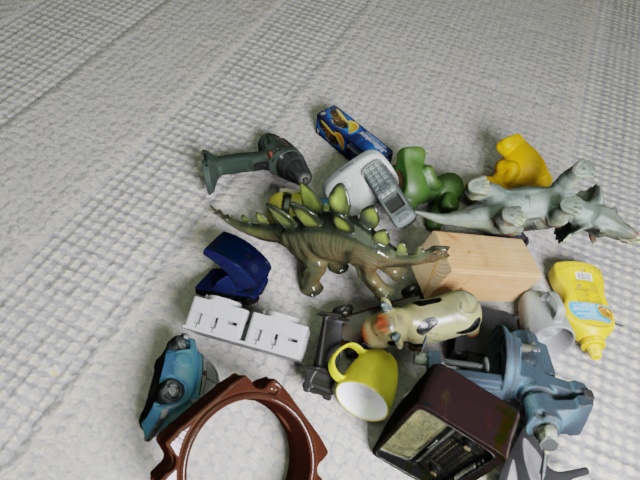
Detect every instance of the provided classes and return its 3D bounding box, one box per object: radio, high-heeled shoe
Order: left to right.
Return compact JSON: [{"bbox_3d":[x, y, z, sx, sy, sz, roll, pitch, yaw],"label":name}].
[{"bbox_3d":[0.167,0.269,0.741,0.131,0.229,0.073,29,55,10],"label":"radio"},{"bbox_3d":[0.314,0.287,0.849,0.145,0.086,0.249,-12,44,4],"label":"high-heeled shoe"}]

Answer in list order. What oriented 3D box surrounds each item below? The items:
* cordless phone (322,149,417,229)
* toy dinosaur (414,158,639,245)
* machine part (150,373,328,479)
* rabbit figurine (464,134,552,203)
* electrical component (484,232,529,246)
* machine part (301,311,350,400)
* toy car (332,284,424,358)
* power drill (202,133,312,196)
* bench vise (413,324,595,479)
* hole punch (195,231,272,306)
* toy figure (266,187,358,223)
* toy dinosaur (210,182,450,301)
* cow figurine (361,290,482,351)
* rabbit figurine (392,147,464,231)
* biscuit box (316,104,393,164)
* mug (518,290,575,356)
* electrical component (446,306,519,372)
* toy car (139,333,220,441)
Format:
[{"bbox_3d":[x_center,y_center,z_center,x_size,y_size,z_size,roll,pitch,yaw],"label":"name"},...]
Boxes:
[{"bbox_3d":[0.103,-0.076,1.075,0.146,0.088,0.184,-34,60,11],"label":"cordless phone"},{"bbox_3d":[0.384,-0.054,1.022,0.405,0.192,0.131,-1,69,9],"label":"toy dinosaur"},{"bbox_3d":[-0.104,0.299,0.721,0.201,0.087,0.201,-37,92,-30],"label":"machine part"},{"bbox_3d":[0.400,-0.118,1.168,0.173,0.121,0.162,-26,67,-8],"label":"rabbit figurine"},{"bbox_3d":[0.361,-0.016,1.102,0.119,0.047,0.075,5,51,-3],"label":"electrical component"},{"bbox_3d":[0.009,0.183,0.871,0.039,0.084,0.139,-7,60,41],"label":"machine part"},{"bbox_3d":[0.115,0.141,0.946,0.202,0.053,0.089,-15,65,-16],"label":"toy car"},{"bbox_3d":[-0.136,-0.153,1.102,0.207,0.085,0.232,-16,33,-5],"label":"power drill"},{"bbox_3d":[0.259,0.209,0.793,0.241,0.128,0.224,8,41,5],"label":"bench vise"},{"bbox_3d":[-0.147,0.047,0.942,0.116,0.092,0.142,11,16,4],"label":"hole punch"},{"bbox_3d":[-0.018,-0.047,1.065,0.180,0.082,0.089,23,50,8],"label":"toy figure"},{"bbox_3d":[-0.002,-0.003,0.956,0.472,0.198,0.105,2,34,32],"label":"toy dinosaur"},{"bbox_3d":[0.161,0.131,0.856,0.195,0.127,0.085,-14,65,1],"label":"cow figurine"},{"bbox_3d":[0.237,-0.109,1.125,0.170,0.121,0.159,3,53,-23],"label":"rabbit figurine"},{"bbox_3d":[0.076,-0.225,1.228,0.059,0.062,0.203,-33,61,-27],"label":"biscuit box"},{"bbox_3d":[0.396,0.134,0.956,0.081,0.109,0.107,-2,38,-2],"label":"mug"},{"bbox_3d":[0.283,0.180,0.932,0.115,0.058,0.134,11,51,5],"label":"electrical component"},{"bbox_3d":[-0.206,0.229,0.819,0.103,0.109,0.162,24,36,-19],"label":"toy car"}]
